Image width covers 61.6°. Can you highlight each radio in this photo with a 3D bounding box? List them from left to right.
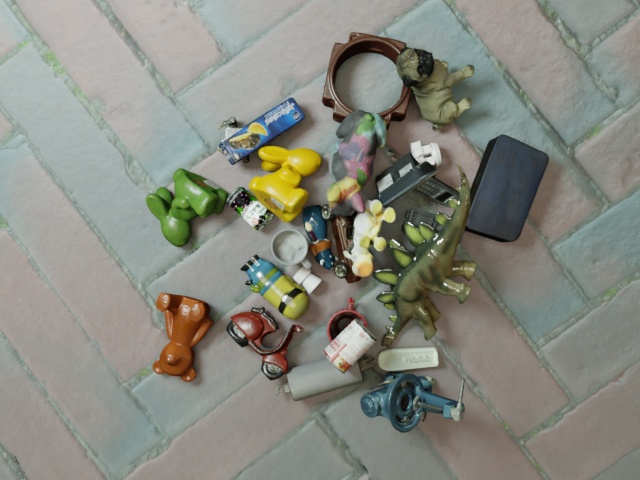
[{"bbox_3d":[0.423,-0.114,1.242,0.131,0.073,0.229,21,91,1],"label":"radio"}]

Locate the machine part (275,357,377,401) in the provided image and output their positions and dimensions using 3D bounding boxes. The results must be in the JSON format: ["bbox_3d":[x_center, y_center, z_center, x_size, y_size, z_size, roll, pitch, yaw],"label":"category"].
[{"bbox_3d":[0.012,0.313,1.244,0.243,0.079,0.079,-17,89,2],"label":"machine part"}]

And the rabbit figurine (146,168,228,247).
[{"bbox_3d":[-0.322,-0.067,1.243,0.159,0.121,0.170,31,105,-4],"label":"rabbit figurine"}]

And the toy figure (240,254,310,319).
[{"bbox_3d":[-0.104,0.111,1.244,0.180,0.089,0.082,45,97,-1],"label":"toy figure"}]

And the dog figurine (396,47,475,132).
[{"bbox_3d":[0.231,-0.326,1.182,0.190,0.121,0.172,-9,105,-38],"label":"dog figurine"}]

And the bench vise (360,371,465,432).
[{"bbox_3d":[0.216,0.345,1.153,0.223,0.241,0.128,12,80,-40],"label":"bench vise"}]

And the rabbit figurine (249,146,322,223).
[{"bbox_3d":[-0.073,-0.149,1.250,0.162,0.121,0.173,36,74,12],"label":"rabbit figurine"}]

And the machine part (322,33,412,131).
[{"bbox_3d":[0.114,-0.365,1.248,0.202,0.087,0.201,12,90,3],"label":"machine part"}]

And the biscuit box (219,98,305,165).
[{"bbox_3d":[-0.133,-0.252,1.240,0.203,0.063,0.059,-36,100,-12],"label":"biscuit box"}]

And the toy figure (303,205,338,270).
[{"bbox_3d":[-0.001,-0.004,1.257,0.064,0.058,0.154,-12,86,-19],"label":"toy figure"}]

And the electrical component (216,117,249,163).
[{"bbox_3d":[-0.202,-0.238,1.275,0.078,0.045,0.102,7,89,3],"label":"electrical component"}]

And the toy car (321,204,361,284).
[{"bbox_3d":[0.064,-0.002,1.241,0.089,0.053,0.202,-10,86,-42],"label":"toy car"}]

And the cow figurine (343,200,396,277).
[{"bbox_3d":[0.097,-0.005,1.186,0.068,0.098,0.167,20,89,-26],"label":"cow figurine"}]

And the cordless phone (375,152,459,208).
[{"bbox_3d":[0.230,-0.107,1.240,0.146,0.184,0.089,-36,45,35],"label":"cordless phone"}]

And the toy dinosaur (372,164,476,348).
[{"bbox_3d":[0.231,0.061,1.159,0.199,0.105,0.471,27,119,0],"label":"toy dinosaur"}]

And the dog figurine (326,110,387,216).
[{"bbox_3d":[0.074,-0.157,1.172,0.108,0.219,0.191,19,134,-10],"label":"dog figurine"}]

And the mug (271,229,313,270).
[{"bbox_3d":[-0.057,0.022,1.235,0.109,0.107,0.081,39,91,-2],"label":"mug"}]

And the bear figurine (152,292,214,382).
[{"bbox_3d":[-0.326,0.226,1.232,0.120,0.132,0.195,18,84,8],"label":"bear figurine"}]

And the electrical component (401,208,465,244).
[{"bbox_3d":[0.258,-0.027,1.223,0.134,0.115,0.058,17,92,3],"label":"electrical component"}]

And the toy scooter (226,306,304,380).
[{"bbox_3d":[-0.119,0.219,1.247,0.135,0.075,0.184,-43,78,-10],"label":"toy scooter"}]
